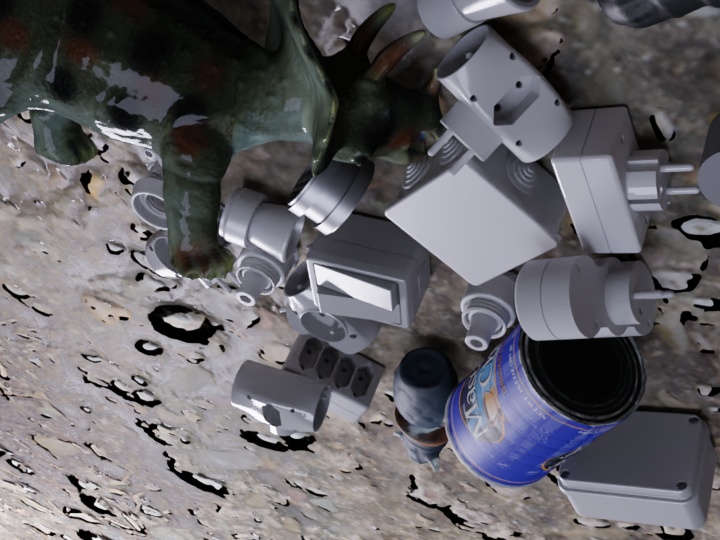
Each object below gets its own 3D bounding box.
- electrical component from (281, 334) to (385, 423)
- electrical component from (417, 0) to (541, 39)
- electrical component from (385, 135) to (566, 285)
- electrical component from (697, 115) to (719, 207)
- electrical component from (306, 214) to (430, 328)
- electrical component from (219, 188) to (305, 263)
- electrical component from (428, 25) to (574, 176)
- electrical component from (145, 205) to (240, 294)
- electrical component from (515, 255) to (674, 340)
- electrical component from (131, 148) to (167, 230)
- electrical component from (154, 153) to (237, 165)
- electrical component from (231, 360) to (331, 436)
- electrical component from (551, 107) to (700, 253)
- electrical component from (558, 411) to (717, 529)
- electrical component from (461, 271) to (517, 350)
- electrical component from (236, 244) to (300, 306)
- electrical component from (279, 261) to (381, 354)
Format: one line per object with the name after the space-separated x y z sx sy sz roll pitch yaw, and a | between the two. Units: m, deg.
-0.033 0.104 0.987 0.083 0.047 0.075 28 145 -4 | electrical component
0.064 -0.155 0.601 0.044 0.044 0.065 44 146 -25 | electrical component
0.081 -0.045 0.725 0.100 0.048 0.100 38 143 -18 | electrical component
0.255 -0.028 0.620 0.138 0.073 0.052 32 144 -10 | electrical component
0.000 0.000 0.821 0.096 0.061 0.061 13 143 16 | electrical component
-0.076 -0.036 0.834 0.055 0.045 0.045 21 145 7 | electrical component
0.075 -0.092 0.649 0.077 0.043 0.079 41 97 -21 | electrical component
-0.129 -0.011 0.892 0.079 0.044 0.077 48 140 -14 | electrical component
0.166 0.018 0.703 0.074 0.052 0.138 -6 175 36 | electrical component
-0.145 -0.065 0.829 0.066 0.055 0.048 36 144 -15 | electrical component
-0.159 -0.116 0.773 0.138 0.052 0.074 42 142 -21 | electrical component
-0.068 0.120 0.946 0.077 0.043 0.079 15 144 14 | electrical component
0.169 -0.055 0.661 0.076 0.047 0.083 0 138 31 | electrical component
0.226 0.159 0.877 0.113 0.078 0.057 0 141 31 | electrical component
0.096 0.031 0.802 0.043 0.062 0.043 16 144 12 | electrical component
-0.080 0.000 0.868 0.048 0.062 0.048 16 144 12 | electrical component
-0.035 0.033 0.899 0.079 0.044 0.077 -15 129 43 | electrical component
